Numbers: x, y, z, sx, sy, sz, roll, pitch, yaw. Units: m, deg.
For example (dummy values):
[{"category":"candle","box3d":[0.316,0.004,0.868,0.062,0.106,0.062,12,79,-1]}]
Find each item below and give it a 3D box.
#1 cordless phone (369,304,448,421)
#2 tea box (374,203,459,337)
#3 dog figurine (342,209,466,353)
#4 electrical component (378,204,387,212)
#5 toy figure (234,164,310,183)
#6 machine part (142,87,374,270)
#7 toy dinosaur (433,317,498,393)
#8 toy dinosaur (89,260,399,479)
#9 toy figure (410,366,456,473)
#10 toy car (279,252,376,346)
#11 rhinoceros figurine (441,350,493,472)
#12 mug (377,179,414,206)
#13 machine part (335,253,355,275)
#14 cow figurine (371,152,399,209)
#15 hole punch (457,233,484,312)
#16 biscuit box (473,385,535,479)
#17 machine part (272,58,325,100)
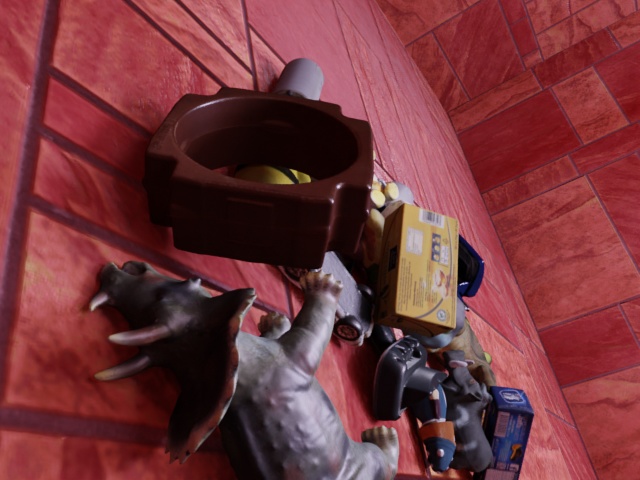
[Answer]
[{"category":"cordless phone","box3d":[0.089,0.152,0.774,0.184,0.089,0.146,57,21,14]},{"category":"tea box","box3d":[0.140,0.044,0.771,0.098,0.068,0.169,17,65,-14]},{"category":"dog figurine","box3d":[0.119,0.056,0.855,0.219,0.108,0.192,48,1,-29]},{"category":"electrical component","box3d":[0.132,-0.019,1.028,0.119,0.075,0.048,66,21,-5]},{"category":"toy figure","box3d":[-0.067,-0.104,0.681,0.089,0.082,0.180,20,52,-33]},{"category":"machine part","box3d":[-0.052,-0.066,0.522,0.201,0.201,0.087,-84,-177,-51]},{"category":"toy dinosaur","box3d":[0.237,0.173,1.028,0.471,0.105,0.198,64,15,11]},{"category":"toy dinosaur","box3d":[-0.023,0.171,0.447,0.404,0.131,0.192,62,34,-16]},{"category":"toy figure","box3d":[0.171,0.271,0.818,0.064,0.058,0.154,64,11,-57]},{"category":"toy car","box3d":[0.010,0.055,0.699,0.201,0.056,0.073,54,42,-26]},{"category":"rhinoceros figurine","box3d":[0.224,0.275,0.870,0.073,0.112,0.190,21,56,-56]},{"category":"mug","box3d":[0.141,-0.067,1.095,0.109,0.081,0.107,56,32,-30]},{"category":"machine part","box3d":[-0.002,-0.002,0.761,0.139,0.039,0.084,54,18,-2]},{"category":"cow figurine","box3d":[0.057,-0.121,0.966,0.068,0.098,0.167,-34,90,-36]},{"category":"hole punch","box3d":[0.260,0.052,1.041,0.142,0.092,0.115,52,3,38]},{"category":"biscuit box","box3d":[0.304,0.344,0.899,0.063,0.059,0.202,-73,167,-69]},{"category":"machine part","box3d":[-0.038,-0.240,0.889,0.079,0.079,0.243,53,25,-25]}]
